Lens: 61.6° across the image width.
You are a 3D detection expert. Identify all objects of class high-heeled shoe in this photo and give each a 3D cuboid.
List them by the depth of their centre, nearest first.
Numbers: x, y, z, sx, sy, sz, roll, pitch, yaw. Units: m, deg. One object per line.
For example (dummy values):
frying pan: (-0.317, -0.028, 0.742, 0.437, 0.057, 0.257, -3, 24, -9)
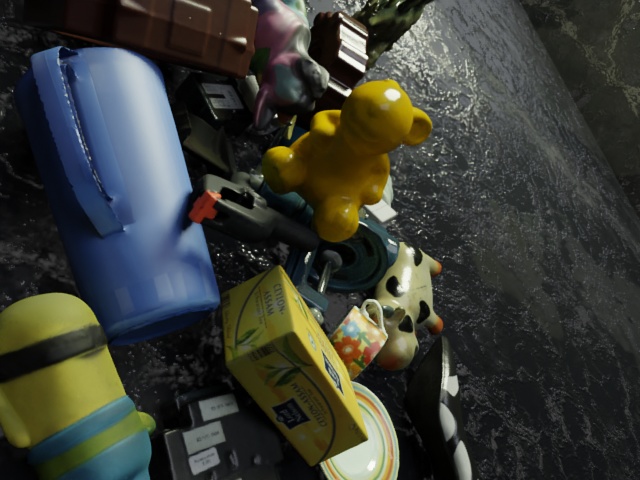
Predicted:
high-heeled shoe: (0.177, 0.252, 0.670, 0.145, 0.086, 0.249, 31, 56, -12)

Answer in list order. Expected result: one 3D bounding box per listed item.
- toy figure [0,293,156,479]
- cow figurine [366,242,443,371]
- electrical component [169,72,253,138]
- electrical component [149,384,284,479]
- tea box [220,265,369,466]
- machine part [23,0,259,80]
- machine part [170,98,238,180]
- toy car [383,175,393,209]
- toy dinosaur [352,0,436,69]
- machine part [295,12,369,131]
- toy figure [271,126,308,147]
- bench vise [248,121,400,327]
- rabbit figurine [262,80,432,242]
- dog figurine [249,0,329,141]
toy figure: (-0.176, 0.124, 0.393, 0.180, 0.089, 0.082, 57, -1, 8)
cow figurine: (0.105, 0.084, 0.724, 0.127, 0.085, 0.195, 39, 43, -30)
electrical component: (-0.147, -0.166, 0.668, 0.119, 0.048, 0.075, -11, 71, -51)
electrical component: (-0.090, 0.195, 0.461, 0.115, 0.058, 0.134, 3, 61, -47)
tea box: (-0.023, 0.120, 0.506, 0.169, 0.068, 0.098, 62, 4, -35)
machine part: (-0.182, -0.235, 0.558, 0.201, 0.202, 0.087, 1, 106, -43)
machine part: (-0.132, -0.105, 0.615, 0.138, 0.039, 0.084, 38, 43, -63)
toy car: (0.071, -0.110, 0.800, 0.073, 0.056, 0.201, -79, 152, -47)
toy dinosaur: (0.136, -0.442, 1.044, 0.105, 0.198, 0.471, 45, 38, -8)
machine part: (-0.003, -0.240, 0.775, 0.056, 0.179, 0.179, 23, 49, -30)
toy figure: (0.004, -0.101, 0.748, 0.154, 0.058, 0.064, 36, 9, 5)
bench vise: (-0.007, 0.004, 0.639, 0.223, 0.129, 0.241, 38, 37, -17)
rabbit figurine: (0.045, -0.095, 0.543, 0.162, 0.173, 0.122, -36, 82, -28)
dog figurine: (-0.078, -0.240, 0.689, 0.108, 0.192, 0.219, 4, 87, -64)
